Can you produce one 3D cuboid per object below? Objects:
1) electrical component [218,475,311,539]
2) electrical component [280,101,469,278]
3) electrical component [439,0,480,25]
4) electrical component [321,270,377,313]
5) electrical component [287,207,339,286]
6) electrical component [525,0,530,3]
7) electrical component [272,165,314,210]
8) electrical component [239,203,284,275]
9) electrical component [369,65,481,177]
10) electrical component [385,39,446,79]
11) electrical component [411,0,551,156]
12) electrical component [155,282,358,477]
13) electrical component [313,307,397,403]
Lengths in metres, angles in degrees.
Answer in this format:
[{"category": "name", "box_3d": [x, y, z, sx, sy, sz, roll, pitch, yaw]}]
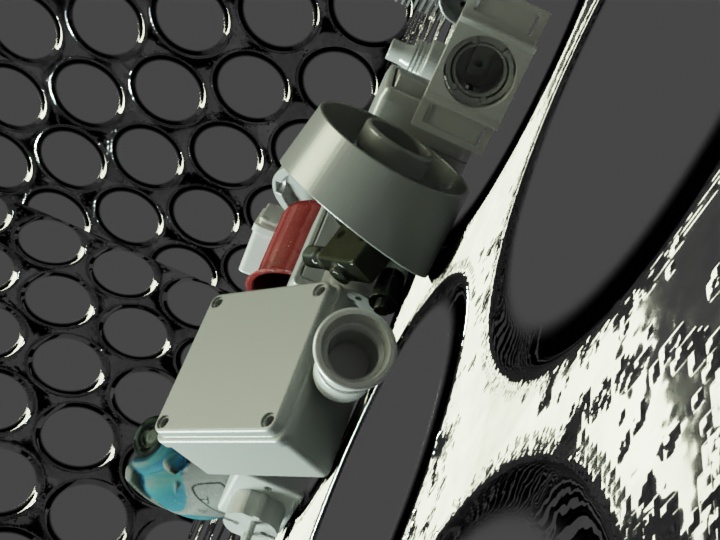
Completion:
[{"category": "electrical component", "box_3d": [-0.067, 0.155, 0.713, 0.065, 0.047, 0.076, 119, 173, -50]}, {"category": "electrical component", "box_3d": [0.006, -0.043, 0.567, 0.064, 0.099, 0.099, -58, 7, 20]}, {"category": "electrical component", "box_3d": [0.096, -0.241, 0.849, 0.077, 0.044, 0.079, -73, 8, -55]}, {"category": "electrical component", "box_3d": [0.000, 0.000, 0.737, 0.045, 0.045, 0.055, 121, 171, -61]}, {"category": "electrical component", "box_3d": [-0.019, 0.003, 0.829, 0.061, 0.062, 0.096, 121, 171, -61]}, {"category": "electrical component", "box_3d": [0.069, -0.206, 0.649, 0.061, 0.096, 0.061, -73, 8, -60]}, {"category": "electrical component", "box_3d": [-0.015, -0.076, 0.941, 0.060, 0.108, 0.108, -62, 2, -27]}, {"category": "electrical component", "box_3d": [-0.053, -0.014, 1.030, 0.108, 0.109, 0.056, -90, 22, -79]}, {"category": "electrical component", "box_3d": [0.036, -0.087, 0.651, 0.096, 0.062, 0.061, -78, 13, -70]}, {"category": "electrical component", "box_3d": [0.052, -0.164, 0.857, 0.048, 0.062, 0.048, -156, 90, -86]}, {"category": "electrical component", "box_3d": [0.063, -0.107, 0.567, 0.063, 0.042, 0.081, -69, 4, -72]}, {"category": "electrical component", "box_3d": [-0.057, 0.068, 0.666, 0.109, 0.056, 0.108, -7, 49, 39]}, {"category": "electrical component", "box_3d": [-0.006, 0.050, 0.586, 0.065, 0.044, 0.044, 112, 180, -71]}]
